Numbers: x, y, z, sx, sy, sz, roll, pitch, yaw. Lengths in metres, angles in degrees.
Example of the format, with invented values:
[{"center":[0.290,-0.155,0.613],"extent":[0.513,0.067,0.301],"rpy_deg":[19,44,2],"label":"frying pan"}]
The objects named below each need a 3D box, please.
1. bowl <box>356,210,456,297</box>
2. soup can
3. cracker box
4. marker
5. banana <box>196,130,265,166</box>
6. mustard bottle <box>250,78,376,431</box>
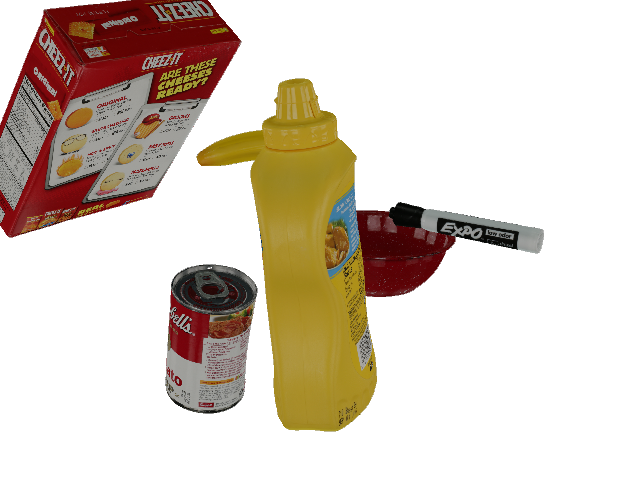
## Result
[{"center":[0.056,0.017,1.087],"extent":[0.162,0.055,0.162],"rpy_deg":[1,17,-1],"label":"bowl"},{"center":[-0.089,0.079,0.861],"extent":[0.068,0.102,0.068],"rpy_deg":[6,30,-4],"label":"soup can"},{"center":[-0.186,-0.109,0.919],"extent":[0.163,0.072,0.214],"rpy_deg":[-20,-24,-44],"label":"cracker box"},{"center":[0.109,-0.011,0.817],"extent":[0.121,0.020,0.020],"rpy_deg":[12,5,24],"label":"marker"},{"center":[-0.053,-0.111,1.317],"extent":[0.198,0.037,0.069],"rpy_deg":[7,38,17],"label":"banana"},{"center":[-0.004,0.004,0.604],"extent":[0.058,0.191,0.096],"rpy_deg":[0,21,16],"label":"mustard bottle"}]
